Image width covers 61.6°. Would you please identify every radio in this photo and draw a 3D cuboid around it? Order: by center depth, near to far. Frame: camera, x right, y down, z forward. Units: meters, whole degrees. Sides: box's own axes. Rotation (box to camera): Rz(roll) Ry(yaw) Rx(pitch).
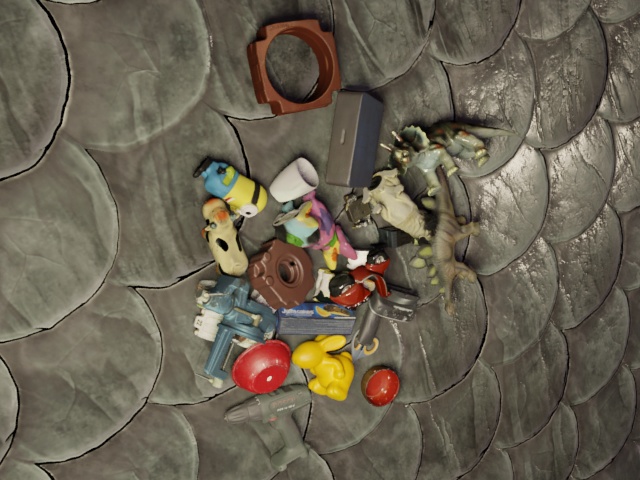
[{"bbox_3d":[0.088,-0.244,1.338,0.131,0.073,0.229,-3,105,-59],"label":"radio"}]

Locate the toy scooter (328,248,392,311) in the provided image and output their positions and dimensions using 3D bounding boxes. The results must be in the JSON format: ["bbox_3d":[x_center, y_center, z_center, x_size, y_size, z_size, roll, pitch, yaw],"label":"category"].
[{"bbox_3d":[0.115,0.118,1.359,0.184,0.075,0.135,-37,119,-8],"label":"toy scooter"}]

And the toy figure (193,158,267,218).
[{"bbox_3d":[-0.202,-0.124,1.249,0.180,0.082,0.089,39,83,-23],"label":"toy figure"}]

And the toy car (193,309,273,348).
[{"bbox_3d":[-0.210,0.218,1.314,0.201,0.056,0.073,18,91,-27],"label":"toy car"}]

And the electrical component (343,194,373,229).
[{"bbox_3d":[0.099,-0.075,1.415,0.078,0.045,0.102,-22,107,-19],"label":"electrical component"}]

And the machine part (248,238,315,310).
[{"bbox_3d":[-0.088,0.080,1.306,0.179,0.056,0.179,20,61,-40],"label":"machine part"}]

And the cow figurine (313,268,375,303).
[{"bbox_3d":[0.066,0.134,1.422,0.167,0.068,0.098,12,99,-23],"label":"cow figurine"}]

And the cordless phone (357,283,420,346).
[{"bbox_3d":[0.185,0.215,1.484,0.146,0.089,0.184,17,95,-27],"label":"cordless phone"}]

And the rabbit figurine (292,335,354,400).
[{"bbox_3d":[0.010,0.315,1.397,0.173,0.122,0.162,36,78,-25],"label":"rabbit figurine"}]

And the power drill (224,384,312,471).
[{"bbox_3d":[-0.118,0.486,1.396,0.232,0.086,0.207,-20,99,-23],"label":"power drill"}]

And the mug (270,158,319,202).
[{"bbox_3d":[-0.068,-0.146,1.302,0.107,0.110,0.080,-29,122,28],"label":"mug"}]

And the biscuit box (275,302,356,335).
[{"bbox_3d":[-0.015,0.201,1.373,0.203,0.059,0.062,4,122,-16],"label":"biscuit box"}]

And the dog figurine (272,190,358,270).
[{"bbox_3d":[-0.003,-0.004,1.319,0.108,0.191,0.219,-28,113,27],"label":"dog figurine"}]

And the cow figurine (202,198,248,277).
[{"bbox_3d":[-0.221,-0.003,1.234,0.085,0.127,0.194,-24,110,-23],"label":"cow figurine"}]

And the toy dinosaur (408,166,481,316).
[{"bbox_3d":[0.342,-0.022,1.506,0.198,0.105,0.471,-1,88,-20],"label":"toy dinosaur"}]

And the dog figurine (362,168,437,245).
[{"bbox_3d":[0.213,-0.084,1.411,0.121,0.172,0.190,-37,128,23],"label":"dog figurine"}]

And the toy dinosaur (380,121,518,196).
[{"bbox_3d":[0.332,-0.254,1.431,0.405,0.131,0.192,-29,74,-27],"label":"toy dinosaur"}]

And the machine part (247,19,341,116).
[{"bbox_3d":[-0.061,-0.403,1.265,0.201,0.087,0.200,-16,105,-20],"label":"machine part"}]

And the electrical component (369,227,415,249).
[{"bbox_3d":[0.189,-0.007,1.454,0.119,0.075,0.047,-8,102,-20],"label":"electrical component"}]

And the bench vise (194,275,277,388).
[{"bbox_3d":[-0.204,0.207,1.203,0.223,0.129,0.240,36,70,-50],"label":"bench vise"}]
